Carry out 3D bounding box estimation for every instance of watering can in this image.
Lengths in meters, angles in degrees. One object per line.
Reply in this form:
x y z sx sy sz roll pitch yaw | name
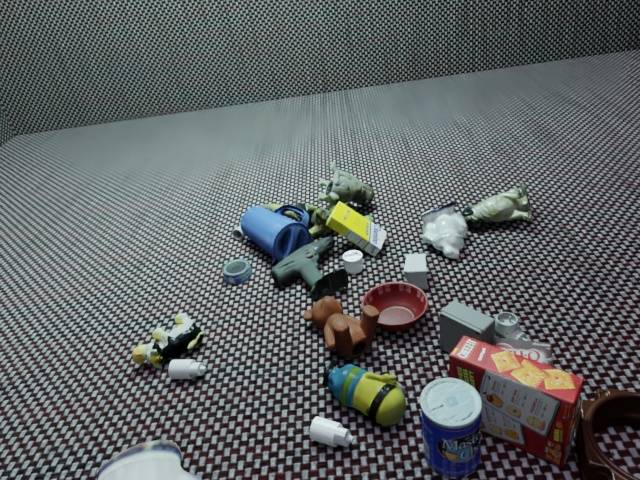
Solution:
-0.351 0.469 0.866 0.348 0.102 0.228 -15 31 -9 | watering can

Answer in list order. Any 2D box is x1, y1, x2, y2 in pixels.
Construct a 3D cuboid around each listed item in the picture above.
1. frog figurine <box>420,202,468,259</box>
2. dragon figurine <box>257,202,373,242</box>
0.370 -0.013 1.497 0.138 0.120 0.162 -11 66 -19 | frog figurine
0.005 -0.086 1.715 0.413 0.120 0.245 23 26 38 | dragon figurine
